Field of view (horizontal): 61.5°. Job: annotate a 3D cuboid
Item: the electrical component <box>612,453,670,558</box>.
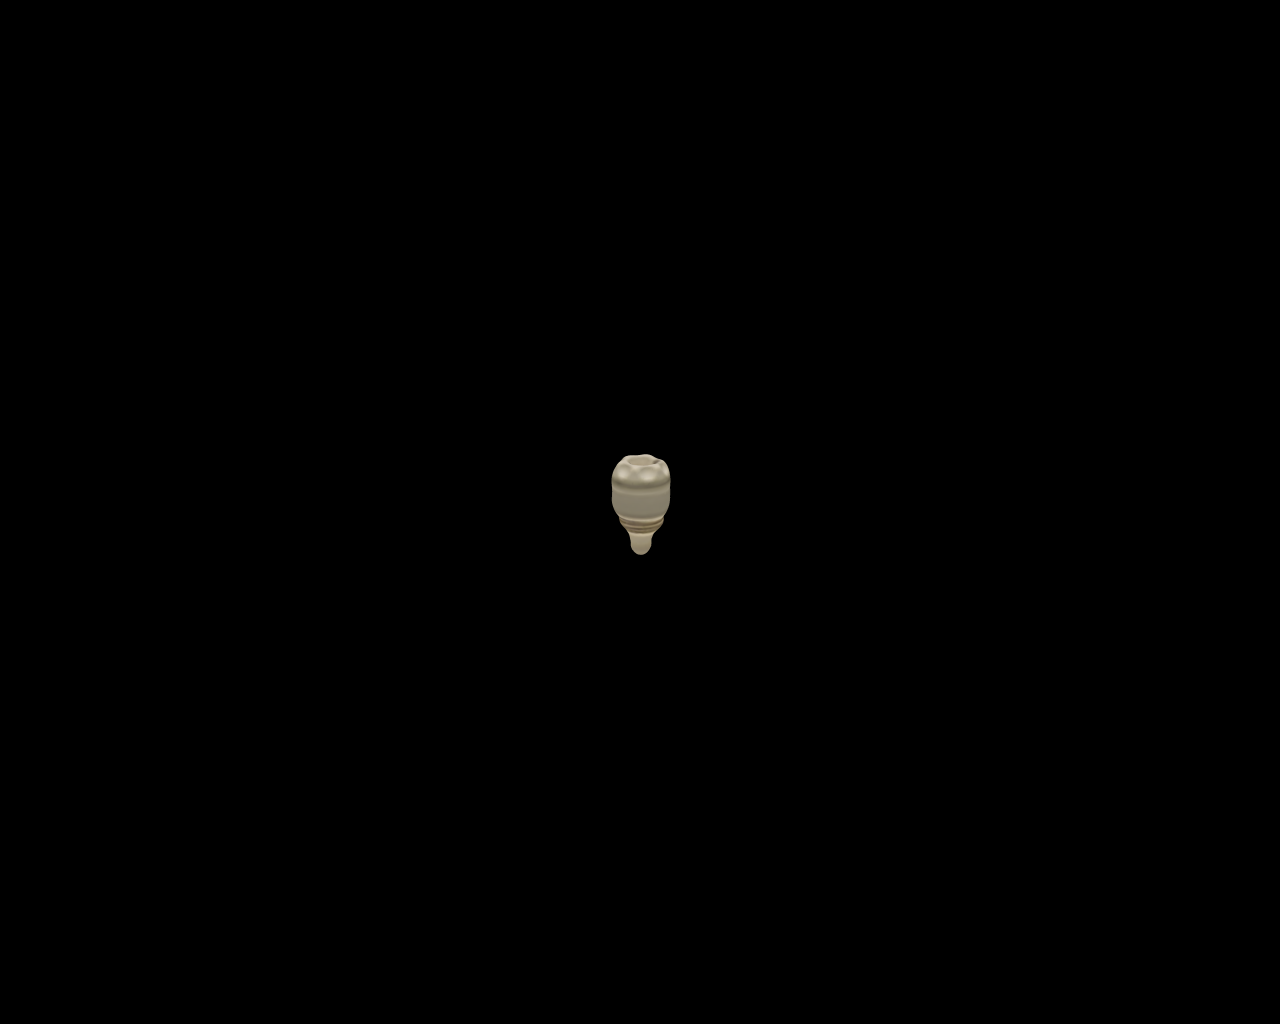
[{"bbox_3d":[0.001,-0.003,0.650,0.035,0.061,0.035,0,20,0],"label":"electrical component"}]
